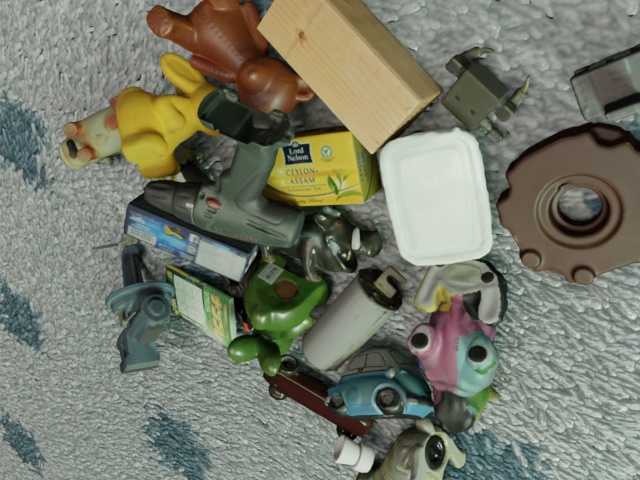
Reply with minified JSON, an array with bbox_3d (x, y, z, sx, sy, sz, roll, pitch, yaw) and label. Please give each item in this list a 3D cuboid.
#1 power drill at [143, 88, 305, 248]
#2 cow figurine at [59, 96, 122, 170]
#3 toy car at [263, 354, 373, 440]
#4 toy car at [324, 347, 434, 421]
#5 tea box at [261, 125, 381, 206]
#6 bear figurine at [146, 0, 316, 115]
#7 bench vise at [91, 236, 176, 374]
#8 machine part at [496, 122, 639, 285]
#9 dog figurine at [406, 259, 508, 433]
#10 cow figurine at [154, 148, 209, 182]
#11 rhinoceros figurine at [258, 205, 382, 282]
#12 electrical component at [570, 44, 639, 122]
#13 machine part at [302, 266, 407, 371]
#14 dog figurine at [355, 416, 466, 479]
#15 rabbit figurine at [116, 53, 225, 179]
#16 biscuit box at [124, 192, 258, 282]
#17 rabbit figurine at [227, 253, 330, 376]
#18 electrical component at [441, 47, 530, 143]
[{"bbox_3d":[-0.124,-0.083,0.688,0.232,0.086,0.207,22,132,2],"label":"power drill"},{"bbox_3d":[-0.353,-0.174,0.889,0.195,0.127,0.085,-21,100,21],"label":"cow figurine"},{"bbox_3d":[-0.003,0.260,0.903,0.202,0.053,0.089,27,133,13],"label":"toy car"},{"bbox_3d":[0.090,0.213,0.799,0.162,0.109,0.103,-12,62,32],"label":"toy car"},{"bbox_3d":[-0.010,-0.101,0.739,0.170,0.068,0.098,-2,111,32],"label":"tea box"},{"bbox_3d":[-0.107,-0.235,0.693,0.120,0.132,0.196,-39,75,12],"label":"bear figurine"},{"bbox_3d":[-0.336,0.112,0.990,0.223,0.129,0.240,-55,48,56],"label":"bench vise"},{"bbox_3d":[0.289,-0.038,0.599,0.180,0.056,0.179,11,115,26],"label":"machine part"},{"bbox_3d":[0.191,0.147,0.716,0.109,0.191,0.219,5,148,25],"label":"dog figurine"},{"bbox_3d":[-0.210,-0.087,0.862,0.098,0.068,0.167,-2,113,25],"label":"cow figurine"},{"bbox_3d":[-0.002,-0.002,0.781,0.191,0.073,0.112,14,107,27],"label":"rhinoceros figurine"},{"bbox_3d":[0.283,-0.149,0.515,0.075,0.119,0.047,-18,102,37],"label":"electrical component"},{"bbox_3d":[0.044,0.121,0.800,0.079,0.079,0.243,42,126,8],"label":"machine part"},{"bbox_3d":[0.120,0.360,0.858,0.191,0.121,0.172,-11,72,51],"label":"dog figurine"},{"bbox_3d":[-0.195,-0.178,0.776,0.173,0.121,0.162,-12,68,1],"label":"rabbit figurine"},{"bbox_3d":[-0.196,-0.008,0.823,0.203,0.063,0.059,23,122,4],"label":"biscuit box"},{"bbox_3d":[-0.066,0.136,0.842,0.121,0.159,0.170,20,136,8],"label":"rabbit figurine"},{"bbox_3d":[0.186,-0.169,0.612,0.102,0.045,0.078,42,154,11],"label":"electrical component"}]
